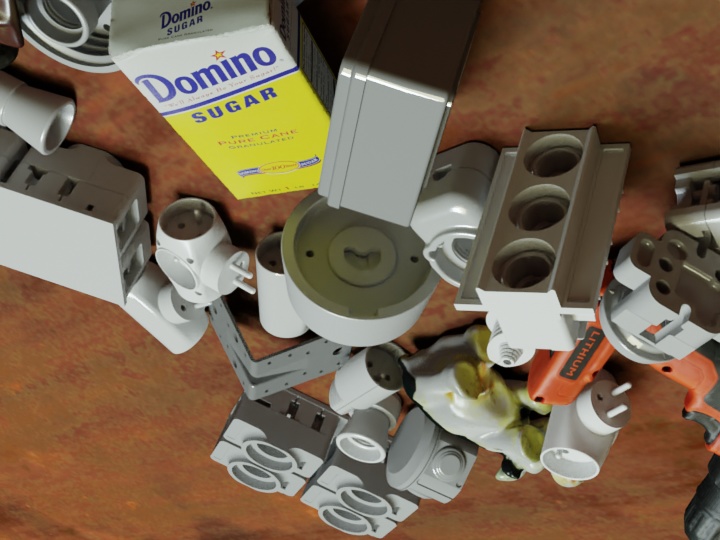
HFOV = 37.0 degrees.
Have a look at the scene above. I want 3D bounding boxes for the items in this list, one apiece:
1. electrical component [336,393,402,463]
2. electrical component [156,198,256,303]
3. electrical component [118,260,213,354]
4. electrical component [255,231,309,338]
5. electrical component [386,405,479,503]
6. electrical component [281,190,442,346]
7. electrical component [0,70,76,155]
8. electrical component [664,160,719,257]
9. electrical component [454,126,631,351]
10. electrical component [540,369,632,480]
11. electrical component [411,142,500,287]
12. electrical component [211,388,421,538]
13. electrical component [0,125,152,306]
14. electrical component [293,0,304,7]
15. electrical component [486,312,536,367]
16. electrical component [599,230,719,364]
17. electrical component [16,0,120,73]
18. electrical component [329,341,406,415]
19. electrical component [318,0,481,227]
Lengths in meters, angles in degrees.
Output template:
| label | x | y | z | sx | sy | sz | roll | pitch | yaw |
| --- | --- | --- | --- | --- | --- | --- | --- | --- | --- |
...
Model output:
| label | x | y | z | sx | sy | sz | roll | pitch | yaw |
| --- | --- | --- | --- | --- | --- | --- | --- | --- | --- |
| electrical component | 0.009 | 0.132 | 0.931 | 0.045 | 0.055 | 0.045 | 15 | 143 | 11 |
| electrical component | -0.112 | -0.006 | 0.818 | 0.079 | 0.044 | 0.077 | 29 | 148 | 23 |
| electrical component | -0.156 | 0.027 | 0.895 | 0.079 | 0.043 | 0.077 | -15 | 130 | 40 |
| electrical component | -0.039 | 0.014 | 0.816 | 0.079 | 0.043 | 0.077 | 9 | 140 | 5 |
| electrical component | 0.060 | 0.154 | 0.914 | 0.051 | 0.080 | 0.080 | 27 | 145 | -15 |
| electrical component | 0.000 | 0.000 | 0.726 | 0.108 | 0.108 | 0.060 | 19 | 150 | 5 |
| electrical component | -0.241 | -0.115 | 0.761 | 0.065 | 0.044 | 0.044 | 27 | 144 | 2 |
| electrical component | 0.224 | -0.019 | 0.626 | 0.056 | 0.050 | 0.089 | -9 | 134 | 37 |
| electrical component | 0.111 | -0.018 | 0.627 | 0.079 | 0.121 | 0.063 | 1 | 142 | 27 |
| electrical component | 0.173 | 0.105 | 0.790 | 0.044 | 0.077 | 0.079 | 31 | 143 | -12 |
| electrical component | 0.078 | -0.026 | 0.687 | 0.054 | 0.059 | 0.095 | -17 | 129 | 42 |
| electrical component | -0.039 | 0.182 | 1.018 | 0.186 | 0.060 | 0.105 | 27 | 144 | -6 |
| electrical component | -0.259 | -0.053 | 0.832 | 0.186 | 0.060 | 0.105 | 18 | 144 | 6 |
| electrical component | -0.075 | -0.166 | 0.601 | 0.079 | 0.044 | 0.077 | 38 | 142 | -21 |
| electrical component | 0.108 | 0.030 | 0.724 | 0.043 | 0.081 | 0.043 | 14 | 143 | 11 |
| electrical component | 0.173 | 0.019 | 0.610 | 0.078 | 0.058 | 0.057 | 30 | 146 | -5 |
| electrical component | -0.166 | -0.166 | 0.636 | 0.108 | 0.060 | 0.108 | 15 | 144 | 11 |
| electrical component | 0.003 | 0.092 | 0.894 | 0.043 | 0.043 | 0.081 | 33 | 143 | -14 |
| electrical component | 0.023 | -0.099 | 0.580 | 0.056 | 0.108 | 0.108 | 18 | 144 | 2 |
